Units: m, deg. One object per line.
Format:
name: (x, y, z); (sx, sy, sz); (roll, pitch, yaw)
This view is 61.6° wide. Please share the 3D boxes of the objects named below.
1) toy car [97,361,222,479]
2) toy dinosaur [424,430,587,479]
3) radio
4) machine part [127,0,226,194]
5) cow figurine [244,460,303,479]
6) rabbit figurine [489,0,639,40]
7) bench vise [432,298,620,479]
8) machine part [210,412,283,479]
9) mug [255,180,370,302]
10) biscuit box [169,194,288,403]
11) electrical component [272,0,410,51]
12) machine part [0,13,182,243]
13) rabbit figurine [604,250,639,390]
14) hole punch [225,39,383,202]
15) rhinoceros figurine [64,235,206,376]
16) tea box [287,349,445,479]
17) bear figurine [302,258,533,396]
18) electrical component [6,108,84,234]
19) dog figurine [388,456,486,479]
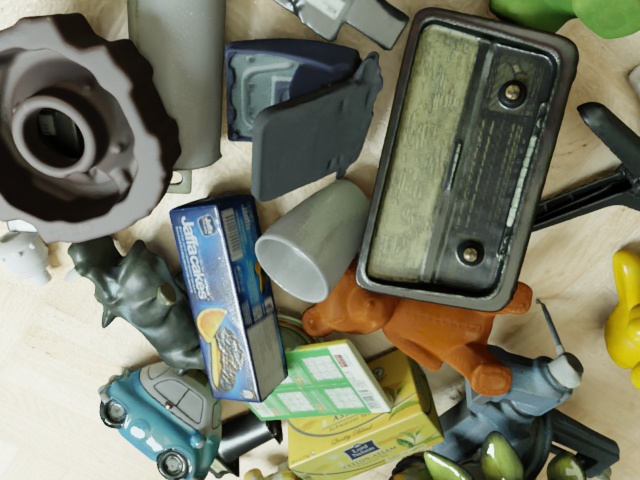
toy car: (-0.171, 0.197, 0.631); (0.161, 0.109, 0.103); (43, 87, -3)
toy dinosaur: (0.175, 0.315, 0.567); (0.471, 0.105, 0.198); (-30, 93, 24)
radio: (0.117, -0.060, 0.450); (0.131, 0.073, 0.229); (13, 102, 8)
machine part: (-0.117, -0.148, 0.443); (0.079, 0.079, 0.243); (5, 118, -4)
cow figurine: (-0.033, 0.356, 0.729); (0.098, 0.068, 0.167); (-28, 123, -1)
rabbit figurine: (0.173, -0.241, 0.357); (0.170, 0.121, 0.159); (32, 98, -32)
bench vise: (0.254, 0.212, 0.617); (0.240, 0.129, 0.223); (27, 118, -11)
machine part: (-0.108, 0.262, 0.698); (0.139, 0.039, 0.084); (-35, 106, 19)
mug: (-0.001, -0.002, 0.516); (0.081, 0.107, 0.109); (44, 152, -3)
biscuit box: (-0.088, 0.057, 0.532); (0.063, 0.059, 0.202); (-4, 103, 28)
electrical component: (0.015, -0.201, 0.431); (0.119, 0.048, 0.074); (25, 116, -14)
machine part: (-0.197, -0.083, 0.415); (0.179, 0.056, 0.179); (3, 118, 5)
rabbit figurine: (0.346, 0.088, 0.550); (0.122, 0.173, 0.162); (-4, 75, 1)
hole punch: (-0.021, -0.108, 0.454); (0.116, 0.092, 0.142); (-22, 150, -21)
rhinoceros figurine: (-0.179, 0.062, 0.566); (0.112, 0.073, 0.190); (-22, 119, 27)
tea box: (0.048, 0.210, 0.632); (0.170, 0.098, 0.068); (-30, 123, 13)
bear figurine: (0.088, 0.069, 0.544); (0.196, 0.132, 0.120); (16, 91, -14)
electrical component: (-0.261, -0.068, 0.498); (0.115, 0.058, 0.134); (5, 119, -1)
dog figurine: (0.186, 0.358, 0.680); (0.219, 0.192, 0.108); (-3, 127, -16)
